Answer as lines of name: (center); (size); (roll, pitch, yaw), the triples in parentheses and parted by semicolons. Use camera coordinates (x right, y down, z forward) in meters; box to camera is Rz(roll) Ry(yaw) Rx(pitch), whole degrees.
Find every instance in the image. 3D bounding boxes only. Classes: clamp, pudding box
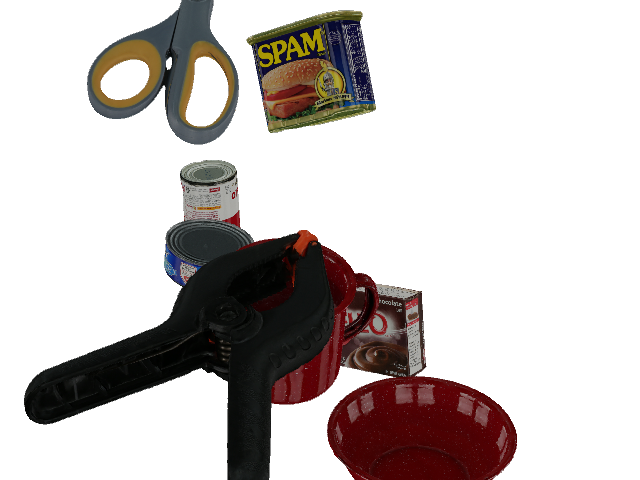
clamp: (-0.038, 0.055, 0.502); (0.120, 0.039, 0.171); (30, 48, 24)
pudding box: (0.056, 0.092, 1.134); (0.114, 0.090, 0.039); (6, 20, 36)

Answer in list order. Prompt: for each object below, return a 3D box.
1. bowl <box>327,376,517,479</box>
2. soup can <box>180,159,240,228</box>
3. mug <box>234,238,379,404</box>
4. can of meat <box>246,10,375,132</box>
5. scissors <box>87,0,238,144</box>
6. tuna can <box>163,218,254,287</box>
bowl: (0.086, 0.184, 0.922); (0.162, 0.055, 0.162); (0, 28, 0)
soup can: (-0.129, -0.036, 1.255); (0.068, 0.102, 0.068); (-1, 28, 0)
mug: (-0.014, 0.055, 0.740); (0.117, 0.081, 0.093); (-15, 41, -23)
can of meat: (-0.007, -0.142, 0.913); (0.102, 0.084, 0.057); (-9, 3, 34)
scissors: (-0.094, -0.140, 0.652); (0.096, 0.202, 0.016); (-4, -33, -8)
tuna can: (-0.108, 0.014, 1.028); (0.086, 0.034, 0.086); (7, 30, -5)
